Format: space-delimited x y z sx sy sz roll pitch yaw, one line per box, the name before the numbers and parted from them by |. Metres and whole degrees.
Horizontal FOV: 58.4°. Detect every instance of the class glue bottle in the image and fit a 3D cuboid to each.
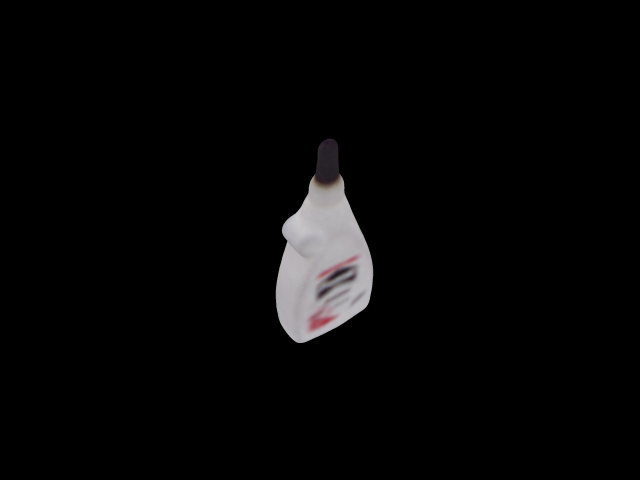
glue bottle | 0.004 0.001 0.400 0.078 0.173 0.037 -29 54 -24
